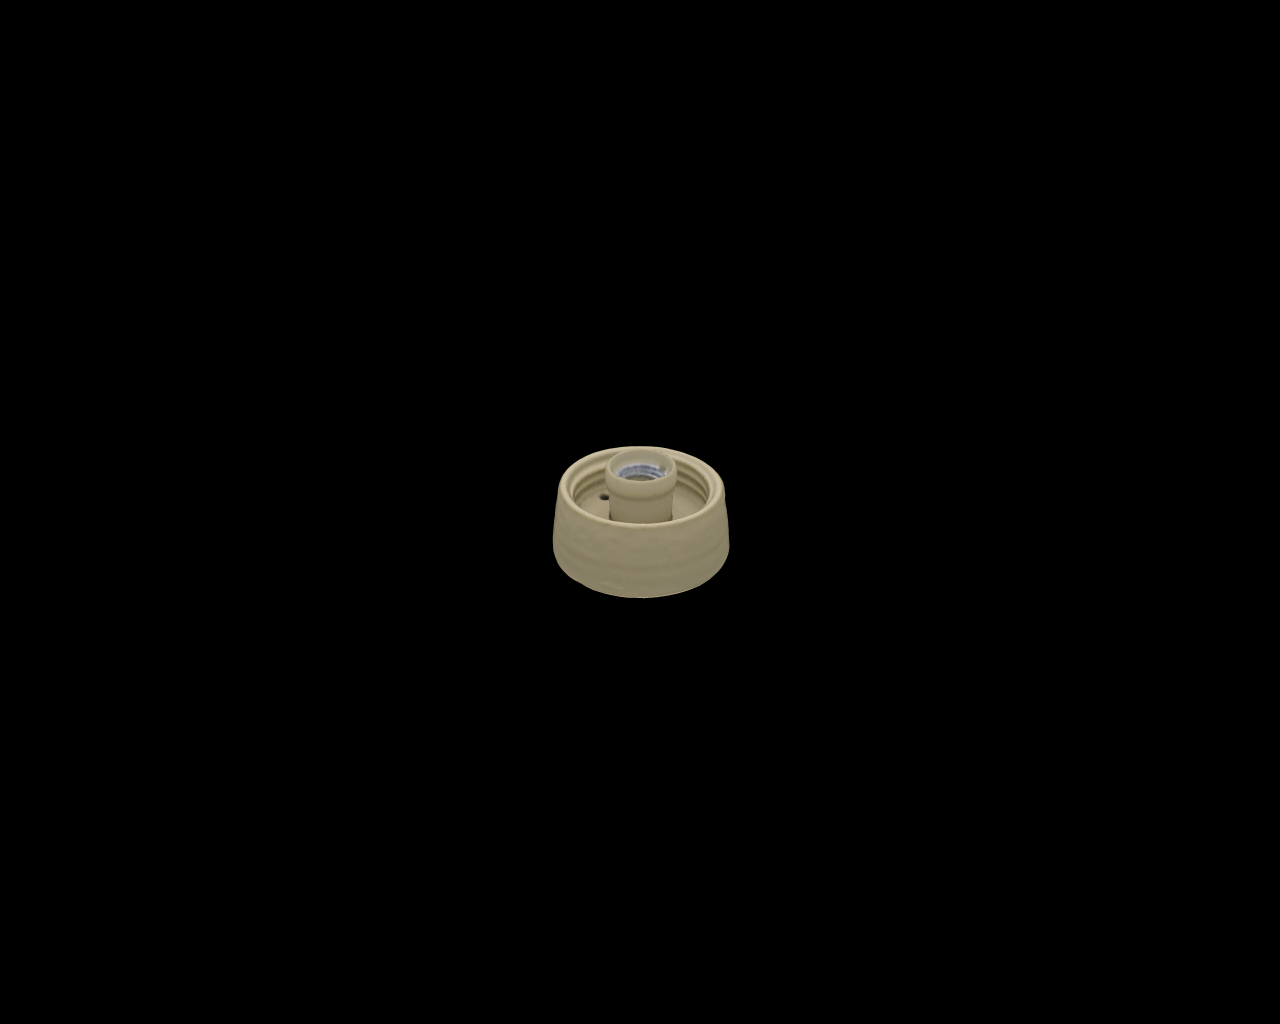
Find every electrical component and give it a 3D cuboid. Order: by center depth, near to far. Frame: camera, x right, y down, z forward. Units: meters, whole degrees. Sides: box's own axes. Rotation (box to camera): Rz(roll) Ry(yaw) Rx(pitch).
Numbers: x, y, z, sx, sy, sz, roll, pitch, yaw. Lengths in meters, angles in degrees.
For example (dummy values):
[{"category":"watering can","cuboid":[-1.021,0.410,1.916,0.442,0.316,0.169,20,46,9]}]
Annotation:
[{"category":"electrical component","cuboid":[0.001,-0.003,0.650,0.108,0.060,0.108,0,31,0]}]
